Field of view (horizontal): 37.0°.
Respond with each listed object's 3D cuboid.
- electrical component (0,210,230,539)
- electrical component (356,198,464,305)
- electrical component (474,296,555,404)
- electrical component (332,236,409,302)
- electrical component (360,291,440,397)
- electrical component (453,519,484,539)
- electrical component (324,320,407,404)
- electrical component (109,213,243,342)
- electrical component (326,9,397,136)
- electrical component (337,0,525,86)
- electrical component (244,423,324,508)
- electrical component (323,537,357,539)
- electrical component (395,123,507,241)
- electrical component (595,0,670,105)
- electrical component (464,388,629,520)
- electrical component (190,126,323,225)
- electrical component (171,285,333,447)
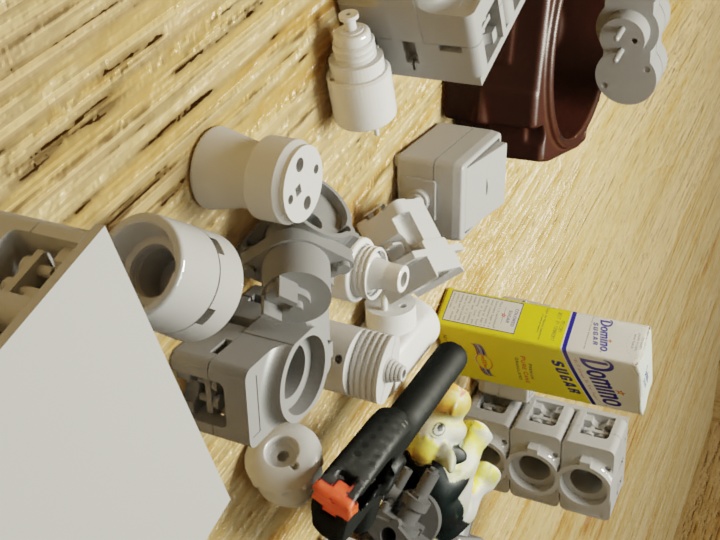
[{"bbox_3d":[-0.128,0.079,0.447,0.105,0.060,0.186,-58,149,-36],"label":"electrical component"},{"bbox_3d":[0.033,-0.015,0.744,0.081,0.042,0.063,-11,71,-61],"label":"electrical component"},{"bbox_3d":[0.148,0.070,1.040,0.062,0.061,0.096,-40,136,-53],"label":"electrical component"},{"bbox_3d":[0.000,0.000,0.686,0.048,0.062,0.048,-40,136,-54],"label":"electrical component"},{"bbox_3d":[0.023,0.041,0.777,0.077,0.043,0.079,-45,140,-49],"label":"electrical component"},{"bbox_3d":[0.084,0.242,0.998,0.083,0.047,0.075,33,71,-64],"label":"electrical component"},{"bbox_3d":[-0.009,0.055,0.669,0.043,0.081,0.043,-40,136,-54],"label":"electrical component"},{"bbox_3d":[-0.090,0.003,0.504,0.047,0.055,0.055,27,77,-61],"label":"electrical component"},{"bbox_3d":[-0.001,-0.121,0.654,0.040,0.040,0.078,-56,147,-39],"label":"electrical component"},{"bbox_3d":[0.059,-0.196,0.688,0.150,0.089,0.061,-62,151,-31],"label":"electrical component"},{"bbox_3d":[-0.044,0.128,0.674,0.062,0.048,0.048,80,32,-52],"label":"electrical component"},{"bbox_3d":[-0.011,0.253,0.763,0.113,0.078,0.057,-58,152,-37],"label":"electrical component"},{"bbox_3d":[0.067,-0.064,0.803,0.096,0.061,0.061,-42,138,-52],"label":"electrical component"},{"bbox_3d":[0.217,-0.194,0.870,0.073,0.052,0.138,-54,147,-42],"label":"electrical component"},{"bbox_3d":[0.176,0.177,1.044,0.061,0.150,0.089,-51,144,-47],"label":"electrical component"},{"bbox_3d":[-0.053,-0.049,0.557,0.045,0.055,0.045,-40,136,-54],"label":"electrical component"},{"bbox_3d":[-0.055,0.052,0.600,0.089,0.056,0.050,-42,138,-52],"label":"electrical component"}]
